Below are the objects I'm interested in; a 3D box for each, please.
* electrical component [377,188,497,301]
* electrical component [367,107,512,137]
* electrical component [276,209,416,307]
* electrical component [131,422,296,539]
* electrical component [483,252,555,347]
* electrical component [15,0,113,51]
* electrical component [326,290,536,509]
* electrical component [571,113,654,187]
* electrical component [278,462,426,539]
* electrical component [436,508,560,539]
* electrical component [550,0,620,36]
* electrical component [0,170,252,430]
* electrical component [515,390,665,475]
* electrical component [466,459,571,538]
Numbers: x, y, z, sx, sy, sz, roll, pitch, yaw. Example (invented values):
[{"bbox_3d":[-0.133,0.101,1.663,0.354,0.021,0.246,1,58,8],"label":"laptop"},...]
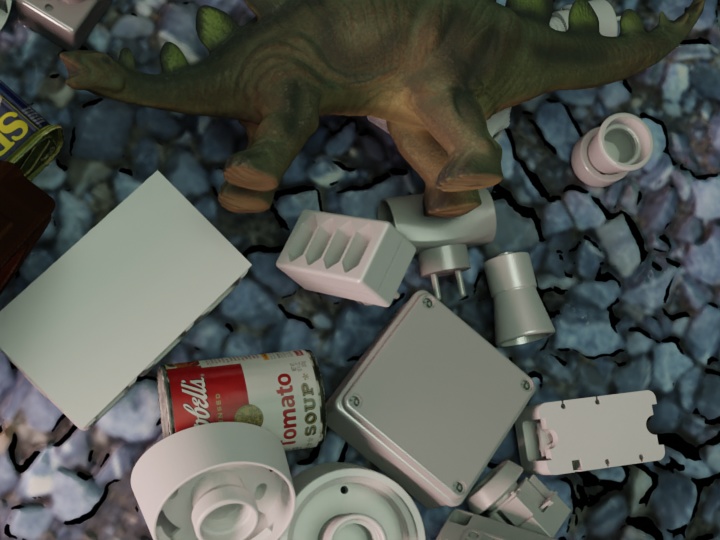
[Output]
[{"bbox_3d":[0.059,-0.018,0.780,0.077,0.043,0.079,-8,82,-15],"label":"electrical component"},{"bbox_3d":[0.067,-0.132,0.801,0.100,0.048,0.099,31,73,-5],"label":"electrical component"},{"bbox_3d":[0.000,0.000,0.751,0.076,0.083,0.047,41,68,-43],"label":"electrical component"},{"bbox_3d":[-0.091,0.138,0.676,0.099,0.064,0.099,-11,125,-16],"label":"electrical component"},{"bbox_3d":[0.114,0.019,0.788,0.044,0.044,0.065,-8,76,-15],"label":"electrical component"},{"bbox_3d":[-0.199,-0.198,0.735,0.047,0.077,0.065,31,74,-6],"label":"electrical component"},{"bbox_3d":[0.047,0.090,0.744,0.109,0.056,0.108,40,65,-3],"label":"electrical component"},{"bbox_3d":[0.191,-0.090,0.819,0.045,0.055,0.045,3,79,-13],"label":"electrical component"},{"bbox_3d":[-0.008,0.182,0.715,0.108,0.060,0.108,3,78,-13],"label":"electrical component"},{"bbox_3d":[0.090,0.219,0.690,0.109,0.056,0.108,13,33,21],"label":"electrical component"},{"bbox_3d":[0.164,-0.186,0.839,0.078,0.040,0.040,-14,83,-16],"label":"electrical component"},{"bbox_3d":[-0.158,0.022,0.710,0.089,0.062,0.150,45,73,-2],"label":"electrical component"},{"bbox_3d":[0.162,0.117,0.771,0.089,0.056,0.050,-5,80,-15],"label":"electrical component"},{"bbox_3d":[0.108,0.166,0.750,0.055,0.066,0.048,46,38,7],"label":"electrical component"}]
